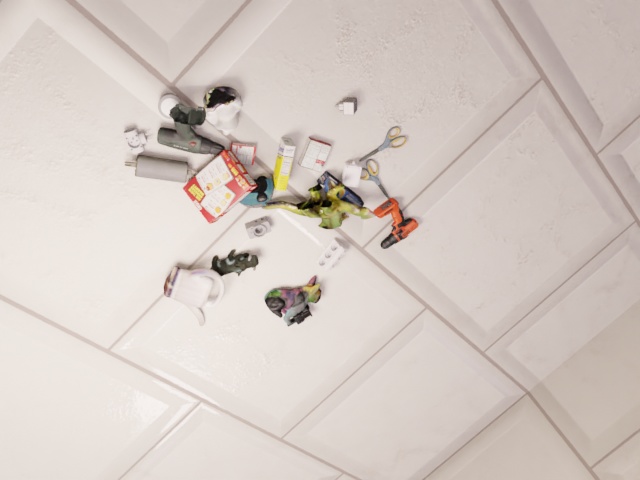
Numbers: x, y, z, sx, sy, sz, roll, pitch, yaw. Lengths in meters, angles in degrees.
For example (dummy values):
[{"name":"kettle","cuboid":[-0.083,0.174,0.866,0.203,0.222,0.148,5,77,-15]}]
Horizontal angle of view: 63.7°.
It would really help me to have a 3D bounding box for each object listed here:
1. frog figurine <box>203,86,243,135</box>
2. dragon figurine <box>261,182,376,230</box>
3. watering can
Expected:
[{"name":"frog figurine","cuboid":[-0.320,-0.437,1.737,0.138,0.124,0.157,-37,158,-4]},{"name":"dragon figurine","cuboid":[0.006,-0.099,1.969,0.409,0.125,0.238,-6,146,17]},{"name":"watering can","cuboid":[-0.500,0.217,2.002,0.224,0.106,0.340,21,131,-13]}]
